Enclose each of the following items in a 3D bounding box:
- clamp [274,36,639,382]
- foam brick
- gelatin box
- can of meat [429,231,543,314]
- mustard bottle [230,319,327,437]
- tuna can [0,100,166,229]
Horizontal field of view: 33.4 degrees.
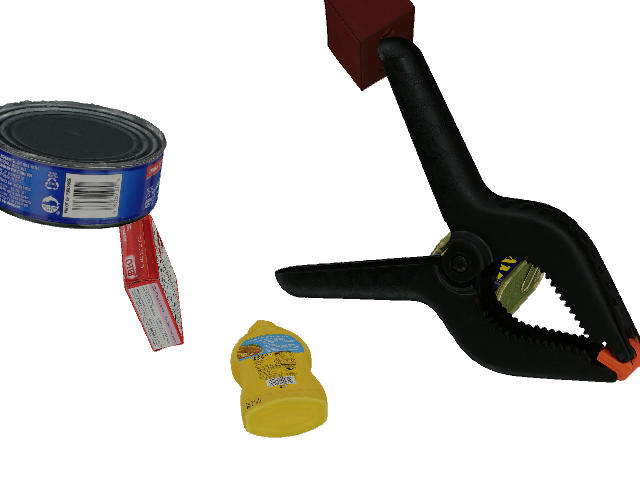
[{"bbox_3d":[0.080,-0.002,0.564,0.210,0.165,0.036,29,25,25],"label":"clamp"},{"bbox_3d":[0.038,-0.167,0.836,0.053,0.051,0.078,-32,-20,-8],"label":"foam brick"},{"bbox_3d":[-0.138,0.034,0.868,0.030,0.073,0.089,-14,-42,-1],"label":"gelatin box"},{"bbox_3d":[0.158,0.026,1.023,0.084,0.057,0.101,26,45,27],"label":"can of meat"},{"bbox_3d":[-0.056,0.152,1.260,0.096,0.058,0.192,-8,30,-9],"label":"mustard bottle"},{"bbox_3d":[-0.118,-0.037,0.507,0.086,0.034,0.086,9,23,-4],"label":"tuna can"}]
